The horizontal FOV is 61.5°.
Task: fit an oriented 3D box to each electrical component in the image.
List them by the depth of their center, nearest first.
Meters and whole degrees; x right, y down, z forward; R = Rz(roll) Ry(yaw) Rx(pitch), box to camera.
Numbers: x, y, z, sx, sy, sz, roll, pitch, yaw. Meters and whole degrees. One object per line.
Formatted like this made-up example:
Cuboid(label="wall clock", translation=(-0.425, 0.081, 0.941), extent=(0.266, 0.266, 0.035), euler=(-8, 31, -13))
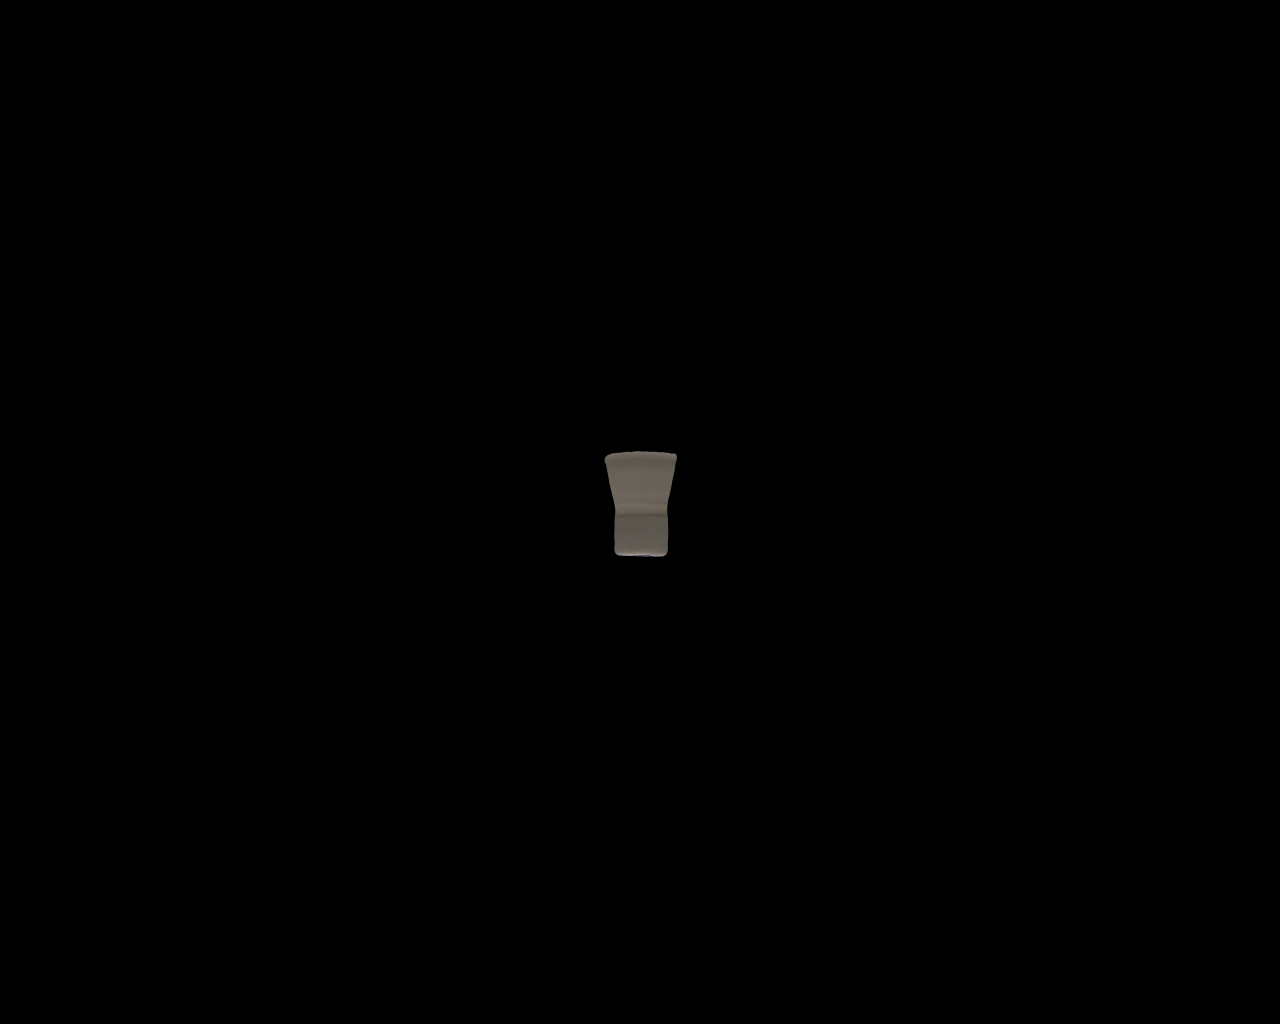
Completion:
Cuboid(label="electrical component", translation=(0.001, -0.003, 0.650), extent=(0.044, 0.065, 0.044), euler=(0, -3, 0))
